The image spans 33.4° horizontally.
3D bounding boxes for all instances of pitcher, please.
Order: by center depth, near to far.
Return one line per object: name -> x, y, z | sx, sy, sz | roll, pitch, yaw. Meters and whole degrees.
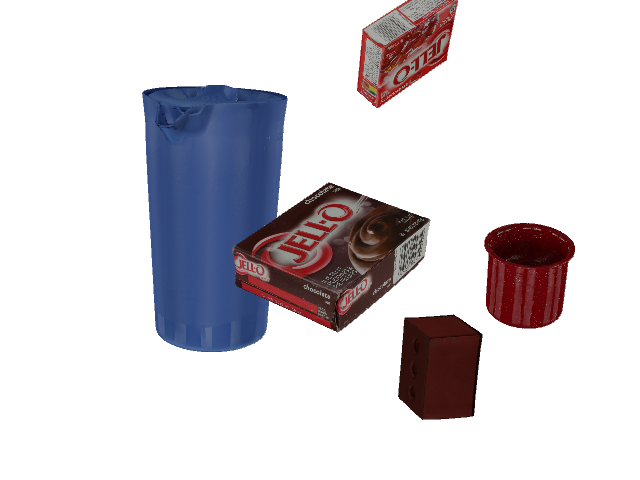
pitcher -> -0.096, -0.026, 1.017 | 0.149, 0.243, 0.145 | -3, 16, -20

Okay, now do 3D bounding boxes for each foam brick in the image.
foam brick -> 0.103, 0.109, 0.925 | 0.051, 0.078, 0.053 | -3, 16, -21

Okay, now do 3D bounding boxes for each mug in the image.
mug -> 0.215, 0.033, 1.134 | 0.093, 0.081, 0.117 | -6, 31, -7

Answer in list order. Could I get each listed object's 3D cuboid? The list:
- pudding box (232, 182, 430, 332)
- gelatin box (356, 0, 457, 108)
pudding box -> 0.009, 0.008, 0.737 | 0.090, 0.039, 0.113 | 23, 37, 30
gelatin box -> 0.073, -0.163, 0.894 | 0.089, 0.030, 0.073 | -36, -26, -24
